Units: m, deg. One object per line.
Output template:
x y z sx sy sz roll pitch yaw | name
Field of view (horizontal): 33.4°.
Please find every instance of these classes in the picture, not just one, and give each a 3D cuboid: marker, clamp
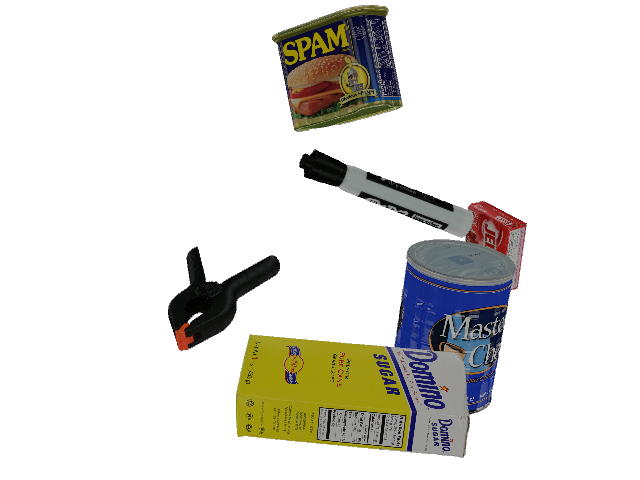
0.043 -0.030 0.689 0.121 0.020 0.020 21 -6 -16 | marker
-0.118 0.064 1.252 0.120 0.039 0.171 -4 37 16 | clamp

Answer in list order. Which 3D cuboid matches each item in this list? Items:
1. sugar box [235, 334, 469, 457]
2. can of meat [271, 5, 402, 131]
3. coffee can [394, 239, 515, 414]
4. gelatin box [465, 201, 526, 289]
0.025 0.119 0.837 0.176 0.048 0.093 2 26 2 | sugar box
0.015 -0.143 0.901 0.102 0.084 0.057 -11 0 38 | can of meat
0.125 0.082 1.027 0.103 0.140 0.103 6 20 -2 | coffee can
0.204 0.007 1.264 0.030 0.089 0.073 -15 32 -29 | gelatin box
